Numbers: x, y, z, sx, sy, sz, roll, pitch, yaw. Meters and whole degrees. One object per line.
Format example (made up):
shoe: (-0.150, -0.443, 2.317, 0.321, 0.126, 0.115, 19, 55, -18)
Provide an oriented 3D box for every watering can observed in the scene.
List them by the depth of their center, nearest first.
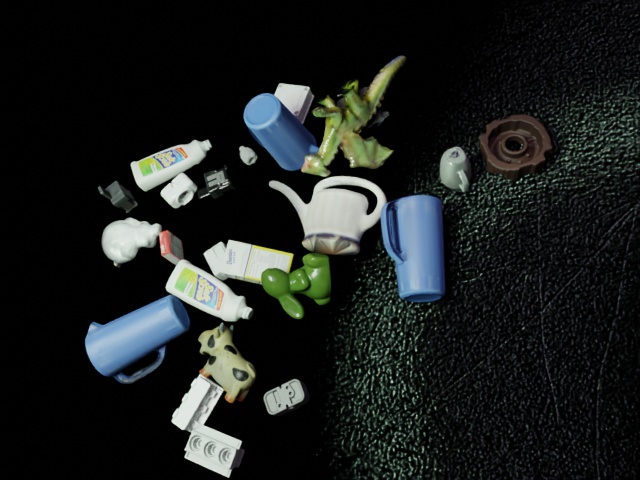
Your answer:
watering can: (0.004, -0.069, 1.374, 0.347, 0.102, 0.228, 3, 66, 21)

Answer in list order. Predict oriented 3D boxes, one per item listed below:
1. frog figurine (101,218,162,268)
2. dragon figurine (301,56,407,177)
frog figurine: (-0.544, -0.005, 1.493, 0.158, 0.120, 0.141, -19, 43, 20)
dragon figurine: (0.116, -0.313, 1.420, 0.412, 0.240, 0.123, -31, 17, -7)
